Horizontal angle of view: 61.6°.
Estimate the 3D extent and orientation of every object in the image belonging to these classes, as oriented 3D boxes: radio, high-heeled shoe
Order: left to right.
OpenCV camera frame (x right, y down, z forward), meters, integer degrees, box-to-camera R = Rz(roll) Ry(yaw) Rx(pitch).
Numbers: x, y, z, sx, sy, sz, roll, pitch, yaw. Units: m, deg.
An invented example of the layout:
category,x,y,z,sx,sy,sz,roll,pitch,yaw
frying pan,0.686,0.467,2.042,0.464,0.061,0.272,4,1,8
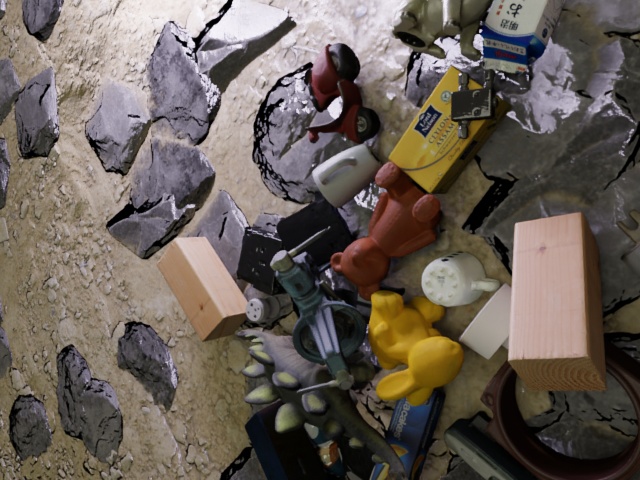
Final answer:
category,x,y,z,sx,sy,sz,roll,pitch,yaw
radio,-0.055,0.423,1.003,0.229,0.073,0.131,63,150,16
high-heeled shoe,0.089,0.439,0.950,0.145,0.086,0.249,97,150,-45

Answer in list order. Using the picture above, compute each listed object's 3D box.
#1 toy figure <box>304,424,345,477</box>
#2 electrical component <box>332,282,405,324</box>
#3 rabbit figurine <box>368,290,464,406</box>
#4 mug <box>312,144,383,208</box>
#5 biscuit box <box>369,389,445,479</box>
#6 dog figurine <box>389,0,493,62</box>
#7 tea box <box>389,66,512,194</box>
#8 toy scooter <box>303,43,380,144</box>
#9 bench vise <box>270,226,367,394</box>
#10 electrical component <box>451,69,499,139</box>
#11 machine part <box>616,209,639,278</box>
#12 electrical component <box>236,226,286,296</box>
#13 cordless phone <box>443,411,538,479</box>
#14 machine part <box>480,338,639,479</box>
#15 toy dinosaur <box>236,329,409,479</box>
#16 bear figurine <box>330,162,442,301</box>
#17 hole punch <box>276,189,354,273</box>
category,x,y,z,sx,sy,sz,roll,pitch,yaw
toy figure,0.007,0.366,0.995,0.064,0.058,0.154,133,118,-70
electrical component,0.083,0.108,0.931,0.119,0.047,0.074,7,96,35
rabbit figurine,0.139,0.167,0.804,0.173,0.122,0.162,25,92,61
mug,0.046,-0.119,0.915,0.107,0.109,0.081,-35,68,16
biscuit box,0.136,0.328,0.852,0.059,0.062,0.202,13,75,33
dog figurine,0.201,-0.384,0.806,0.173,0.121,0.190,22,91,29
tea box,0.197,-0.164,0.825,0.098,0.068,0.169,44,116,24
toy scooter,0.020,-0.242,0.943,0.135,0.075,0.184,-23,84,35
bench vise,0.003,0.125,0.833,0.129,0.241,0.223,-20,122,-1
electrical component,0.218,-0.189,0.755,0.063,0.021,0.094,3,93,33
machine part,0.457,0.062,0.649,0.079,0.079,0.243,-47,68,27
electrical component,-0.095,0.042,1.048,0.134,0.058,0.114,17,104,34
cordless phone,0.235,0.372,0.821,0.147,0.088,0.184,36,116,28
machine part,0.342,0.229,0.734,0.201,0.087,0.201,40,112,27
toy dinosaur,-0.007,0.254,0.898,0.472,0.198,0.105,23,108,40
bear figurine,0.096,-0.006,0.850,0.196,0.131,0.120,-44,65,6
hole punch,-0.002,-0.003,0.973,0.116,0.092,0.142,-28,75,6
